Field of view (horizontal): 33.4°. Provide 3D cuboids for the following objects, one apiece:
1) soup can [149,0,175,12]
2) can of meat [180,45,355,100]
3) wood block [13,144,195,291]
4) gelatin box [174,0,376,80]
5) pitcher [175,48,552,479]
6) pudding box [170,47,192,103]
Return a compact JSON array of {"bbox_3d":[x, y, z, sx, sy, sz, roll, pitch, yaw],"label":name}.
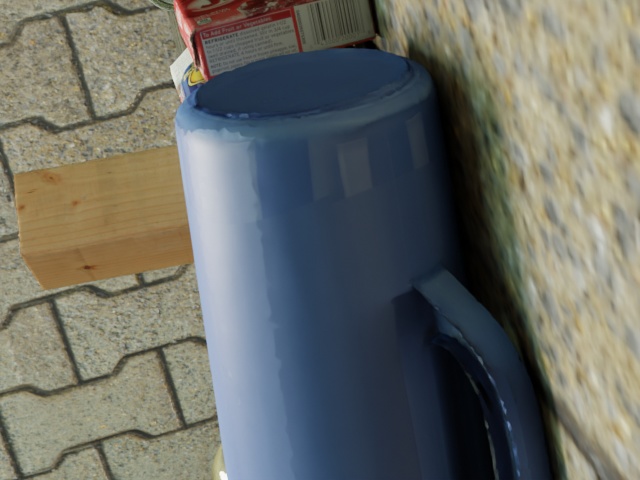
[{"bbox_3d":[-0.110,-0.229,0.878,0.102,0.068,0.068,-82,-20,-68],"label":"soup can"},{"bbox_3d":[-0.019,-0.067,0.545,0.084,0.102,0.057,-113,9,-60],"label":"can of meat"},{"bbox_3d":[-0.180,-0.024,1.033,0.091,0.206,0.090,88,171,-65],"label":"wood block"},{"bbox_3d":[-0.025,-0.112,0.534,0.073,0.089,0.030,-118,14,-62],"label":"gelatin box"},{"bbox_3d":[0.017,0.046,0.472,0.145,0.149,0.243,-84,-14,-65],"label":"pitcher"},{"bbox_3d":[-0.065,-0.119,0.823,0.039,0.090,0.113,11,-134,-46],"label":"pudding box"}]
